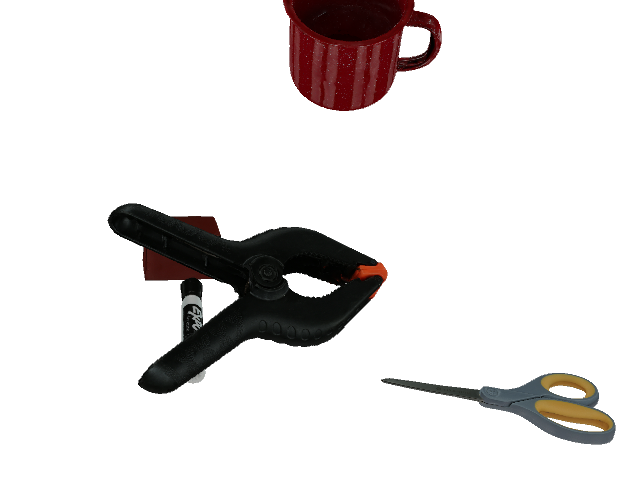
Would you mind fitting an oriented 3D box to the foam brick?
[{"bbox_3d":[-0.147,0.008,1.124,0.078,0.051,0.053,-1,24,-12],"label":"foam brick"}]

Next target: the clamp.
[{"bbox_3d":[-0.045,0.021,0.644,0.171,0.120,0.039,-10,-22,-30],"label":"clamp"}]

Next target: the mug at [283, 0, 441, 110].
[{"bbox_3d":[0.030,-0.149,0.784,0.117,0.093,0.081,3,-32,-1],"label":"mug"}]

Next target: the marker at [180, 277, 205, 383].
[{"bbox_3d":[-0.103,0.069,0.858,0.020,0.020,0.121,0,33,-7],"label":"marker"}]

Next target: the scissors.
[{"bbox_3d":[0.162,0.131,0.947,0.202,0.016,0.096,16,29,15],"label":"scissors"}]
